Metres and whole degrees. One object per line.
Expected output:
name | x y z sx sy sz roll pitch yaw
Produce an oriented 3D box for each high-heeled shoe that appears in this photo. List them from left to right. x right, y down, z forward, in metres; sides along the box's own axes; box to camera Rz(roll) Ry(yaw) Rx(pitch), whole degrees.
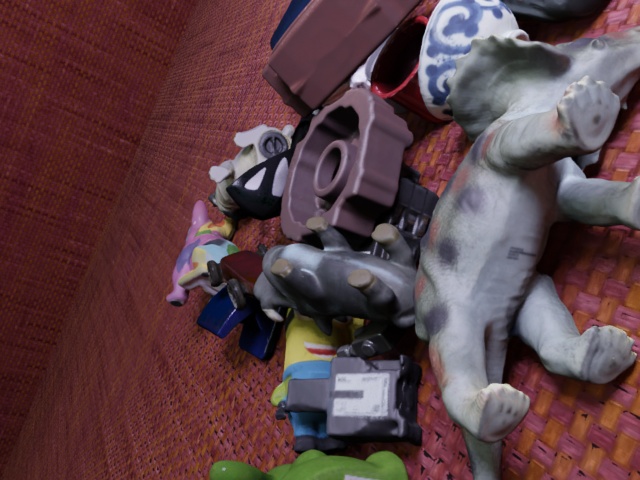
high-heeled shoe | -0.060 -0.133 0.783 0.086 0.145 0.249 -33 46 45

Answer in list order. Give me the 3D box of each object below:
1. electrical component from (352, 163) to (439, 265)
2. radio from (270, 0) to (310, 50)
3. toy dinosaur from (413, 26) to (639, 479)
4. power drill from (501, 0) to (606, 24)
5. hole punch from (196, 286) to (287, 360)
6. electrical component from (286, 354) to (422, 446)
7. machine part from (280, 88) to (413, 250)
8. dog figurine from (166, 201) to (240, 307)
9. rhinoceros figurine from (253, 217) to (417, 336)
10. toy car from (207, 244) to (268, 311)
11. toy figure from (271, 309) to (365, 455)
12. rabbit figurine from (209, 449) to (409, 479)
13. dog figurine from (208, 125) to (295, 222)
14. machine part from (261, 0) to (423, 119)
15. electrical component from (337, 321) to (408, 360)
electrical component | 0.065 -0.017 0.585 0.115 0.058 0.134 1 71 57
radio | -0.017 -0.345 0.935 0.131 0.073 0.230 -53 30 26
toy dinosaur | 0.133 0.009 0.402 0.192 0.131 0.404 -135 65 -72
power drill | 0.187 -0.313 0.496 0.232 0.086 0.207 -119 33 -48
hole punch | -0.109 0.098 0.771 0.142 0.092 0.115 0 67 63
electrical component | 0.031 0.147 0.492 0.119 0.047 0.075 -13 57 26
machine part | 0.022 -0.071 0.577 0.179 0.056 0.179 -39 40 43
dog figurine | -0.186 0.015 0.939 0.191 0.108 0.219 -41 36 41
rhinoceros figurine | 0.011 0.039 0.510 0.191 0.112 0.073 0 49 39
toy car | -0.086 0.048 0.689 0.202 0.089 0.053 -160 57 -65
toy figure | -0.006 0.135 0.576 0.089 0.082 0.180 -34 46 45
rabbit figurine | -0.021 0.249 0.478 0.170 0.159 0.121 140 133 -65
dog figurine | -0.116 -0.117 0.935 0.172 0.121 0.190 -37 8 -11
machine part | 0.032 -0.255 0.639 0.201 0.087 0.201 -37 15 33
electrical component | 0.060 0.089 0.517 0.094 0.021 0.063 -29 5 40
